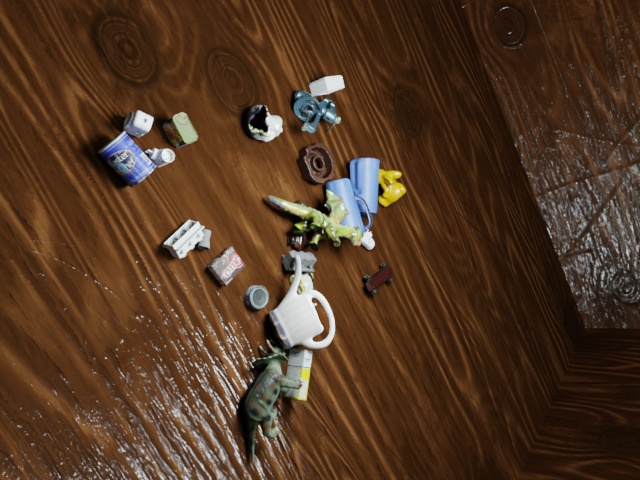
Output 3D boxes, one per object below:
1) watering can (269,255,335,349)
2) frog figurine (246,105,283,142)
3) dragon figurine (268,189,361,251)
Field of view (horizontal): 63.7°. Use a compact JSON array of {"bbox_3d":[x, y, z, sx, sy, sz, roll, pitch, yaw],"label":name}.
[{"bbox_3d":[-0.087,0.249,1.885,0.225,0.103,0.349,-26,85,-9],"label":"watering can"},{"bbox_3d":[-0.211,-0.444,1.965,0.137,0.122,0.160,64,13,-3],"label":"frog figurine"},{"bbox_3d":[0.006,-0.101,2.013,0.408,0.120,0.248,42,47,-9],"label":"dragon figurine"}]
